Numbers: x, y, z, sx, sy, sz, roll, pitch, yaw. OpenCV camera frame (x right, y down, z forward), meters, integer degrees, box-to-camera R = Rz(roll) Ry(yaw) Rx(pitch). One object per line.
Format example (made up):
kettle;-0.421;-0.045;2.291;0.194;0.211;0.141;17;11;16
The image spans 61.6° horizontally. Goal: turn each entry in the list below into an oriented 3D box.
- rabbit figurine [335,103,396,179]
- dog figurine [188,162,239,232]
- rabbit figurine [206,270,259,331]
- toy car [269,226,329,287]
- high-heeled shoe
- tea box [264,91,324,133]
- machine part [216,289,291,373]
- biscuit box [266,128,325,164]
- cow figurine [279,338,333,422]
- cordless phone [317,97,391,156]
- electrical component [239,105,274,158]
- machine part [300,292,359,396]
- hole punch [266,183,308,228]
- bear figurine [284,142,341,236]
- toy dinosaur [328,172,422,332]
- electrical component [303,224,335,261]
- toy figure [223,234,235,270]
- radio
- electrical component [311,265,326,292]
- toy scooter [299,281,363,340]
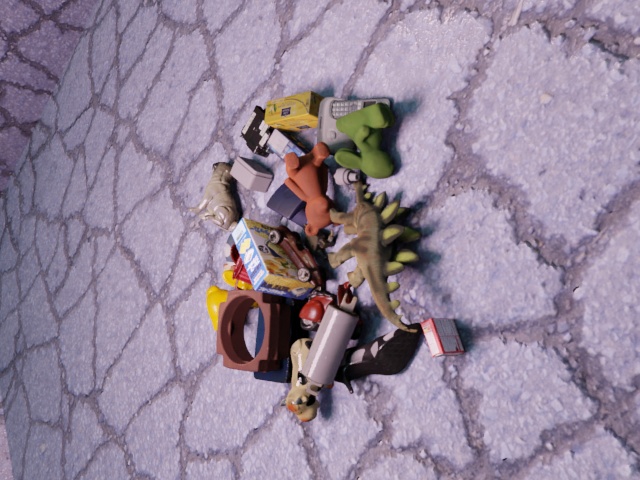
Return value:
rabbit figurine;0.111;-0.218;1.256;0.159;0.121;0.170;-17;97;10
dog figurine;-0.283;-0.134;1.631;0.172;0.121;0.190;28;83;8
rabbit figurine;-0.224;0.161;1.510;0.173;0.122;0.162;-18;80;16
toy car;-0.050;0.037;1.346;0.053;0.089;0.202;-52;58;19
high-heeled shoe;0.122;0.247;1.225;0.249;0.086;0.145;-42;24;8
tea box;-0.058;-0.344;1.459;0.170;0.098;0.068;-1;80;43
machine part;-0.168;0.227;1.359;0.202;0.087;0.201;-6;79;43
biscuit box;-0.064;-0.230;1.465;0.203;0.062;0.059;46;112;37
cow figurine;-0.034;0.333;1.289;0.085;0.127;0.195;-17;69;42
cordless phone;0.087;-0.283;1.339;0.184;0.088;0.146;1;82;23
electrical component;-0.166;-0.311;1.576;0.115;0.058;0.134;-55;52;22
machine part;0.022;0.233;1.207;0.079;0.079;0.243;25;94;42
hole punch;-0.068;-0.105;1.431;0.142;0.092;0.115;31;99;44
bear figurine;-0.012;-0.119;1.318;0.132;0.120;0.196;129;122;-72
toy dinosaur;0.121;0.016;1.190;0.198;0.105;0.471;-31;47;30
electrical component;-0.004;-0.004;1.385;0.102;0.045;0.078;39;136;42
toy figure;-0.258;0.061;1.591;0.064;0.058;0.154;177;100;-81
radio;-0.099;0.253;1.401;0.131;0.073;0.229;0;84;41
electrical component;-0.015;0.113;1.383;0.063;0.021;0.094;-9;77;41
toy scooter;0.030;0.161;1.300;0.184;0.075;0.135;4;85;39
